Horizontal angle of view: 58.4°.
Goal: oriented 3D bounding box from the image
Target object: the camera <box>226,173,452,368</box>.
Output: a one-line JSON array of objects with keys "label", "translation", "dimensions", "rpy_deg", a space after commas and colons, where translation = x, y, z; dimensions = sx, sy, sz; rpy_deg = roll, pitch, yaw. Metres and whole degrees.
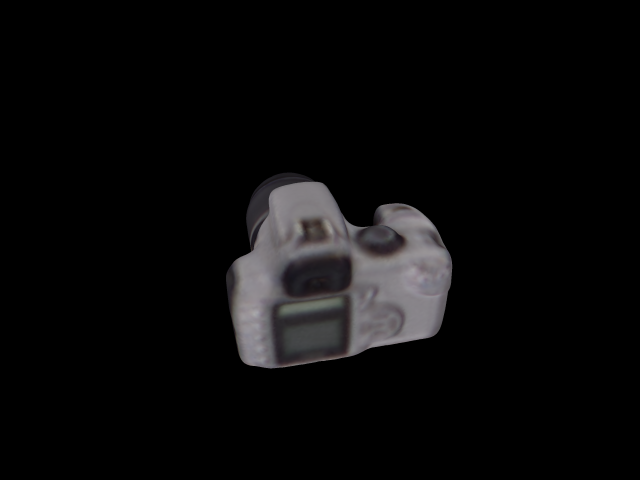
[{"label": "camera", "translation": [0.004, 0.001, 0.400], "dimensions": [0.143, 0.101, 0.136], "rpy_deg": [-8, 39, -10]}]
